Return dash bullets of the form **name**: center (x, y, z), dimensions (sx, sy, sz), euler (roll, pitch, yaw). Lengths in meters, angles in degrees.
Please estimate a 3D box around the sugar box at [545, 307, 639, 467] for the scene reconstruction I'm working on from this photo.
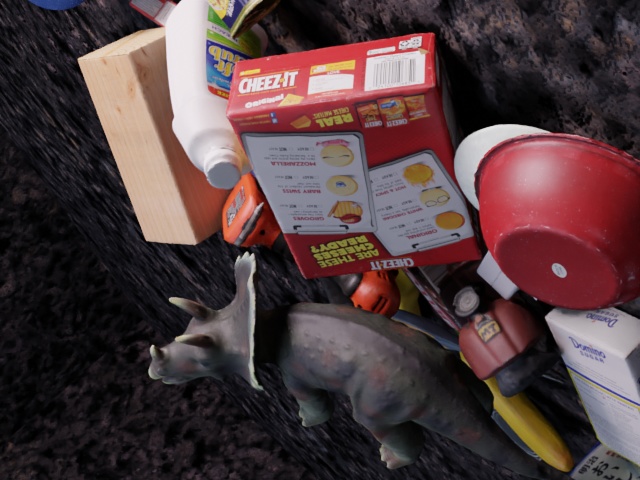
- **sugar box**: center (0.266, 0.129, 0.933), dimensions (0.093, 0.048, 0.176), euler (29, 153, 50)

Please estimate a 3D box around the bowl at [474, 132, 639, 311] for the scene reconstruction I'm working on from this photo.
- **bowl**: center (0.174, 0.000, 0.748), dimensions (0.162, 0.055, 0.162), euler (23, 150, 14)

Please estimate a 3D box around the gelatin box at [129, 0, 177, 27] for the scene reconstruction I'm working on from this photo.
- **gelatin box**: center (-0.152, -0.236, 1.149), dimensions (0.089, 0.030, 0.073), euler (37, -174, 36)

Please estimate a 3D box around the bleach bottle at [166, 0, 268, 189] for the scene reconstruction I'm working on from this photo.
- **bleach bottle**: center (-0.087, -0.127, 0.956), dimensions (0.102, 0.068, 0.251), euler (31, -151, -30)

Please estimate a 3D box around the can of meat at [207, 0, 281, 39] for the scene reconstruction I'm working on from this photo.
- **can of meat**: center (-0.076, -0.235, 0.937), dimensions (0.084, 0.057, 0.102), euler (50, 165, -4)

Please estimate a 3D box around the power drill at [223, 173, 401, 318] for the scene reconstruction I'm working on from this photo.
- **power drill**: center (-0.007, 0.001, 1.094), dimensions (0.187, 0.057, 0.184), euler (28, -168, -14)

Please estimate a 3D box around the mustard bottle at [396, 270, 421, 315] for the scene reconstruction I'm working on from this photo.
- **mustard bottle**: center (0.081, 0.075, 1.270), dimensions (0.096, 0.058, 0.191), euler (41, 163, 28)

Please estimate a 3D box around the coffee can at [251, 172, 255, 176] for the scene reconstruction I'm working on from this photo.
- **coffee can**: center (-0.082, -0.104, 1.186), dimensions (0.140, 0.102, 0.103), euler (44, 164, 13)

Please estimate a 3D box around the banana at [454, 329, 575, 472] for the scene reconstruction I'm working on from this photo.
- **banana**: center (0.210, 0.179, 1.176), dimensions (0.198, 0.037, 0.069), euler (51, -174, 24)

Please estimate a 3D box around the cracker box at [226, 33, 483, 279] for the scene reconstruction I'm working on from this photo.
- **cracker box**: center (0.036, -0.063, 0.881), dimensions (0.164, 0.072, 0.213), euler (-6, 141, 16)

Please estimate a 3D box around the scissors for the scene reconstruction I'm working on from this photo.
- **scissors**: center (0.154, 0.109, 1.127), dimensions (0.202, 0.016, 0.096), euler (14, 166, 44)

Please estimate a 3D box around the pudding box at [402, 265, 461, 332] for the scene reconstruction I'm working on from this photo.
- **pudding box**: center (0.123, 0.044, 1.098), dimensions (0.113, 0.039, 0.090), euler (53, 173, -15)

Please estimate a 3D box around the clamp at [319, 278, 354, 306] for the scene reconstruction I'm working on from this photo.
- **clamp**: center (0.003, 0.016, 1.259), dimensions (0.210, 0.036, 0.164), euler (-111, -5, -52)

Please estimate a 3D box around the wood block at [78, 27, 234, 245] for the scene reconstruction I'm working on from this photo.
- **wood block**: center (-0.158, -0.107, 1.106), dimensions (0.090, 0.090, 0.206), euler (4, 120, 44)

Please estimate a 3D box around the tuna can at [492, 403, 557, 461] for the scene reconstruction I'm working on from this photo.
- **tuna can**: center (0.236, 0.215, 1.243), dimensions (0.086, 0.033, 0.086), euler (43, 164, 15)

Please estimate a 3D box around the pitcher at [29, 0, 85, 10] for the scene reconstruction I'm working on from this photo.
- **pitcher**: center (-0.270, -0.318, 1.154), dimensions (0.149, 0.145, 0.243), euler (63, 166, -9)
